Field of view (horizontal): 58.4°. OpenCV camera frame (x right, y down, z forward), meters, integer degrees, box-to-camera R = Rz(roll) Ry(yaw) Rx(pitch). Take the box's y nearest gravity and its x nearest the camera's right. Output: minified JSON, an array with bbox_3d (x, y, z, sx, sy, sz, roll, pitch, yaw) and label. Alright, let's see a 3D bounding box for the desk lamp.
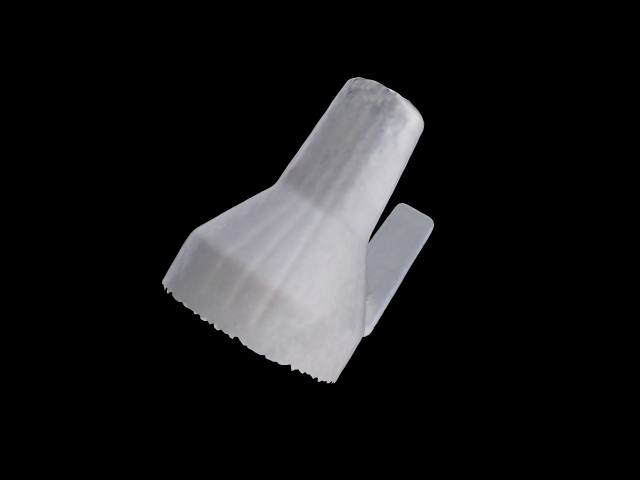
[{"bbox_3d":[0.004,0.001,0.400,0.117,0.213,0.203,30,71,12],"label":"desk lamp"}]
